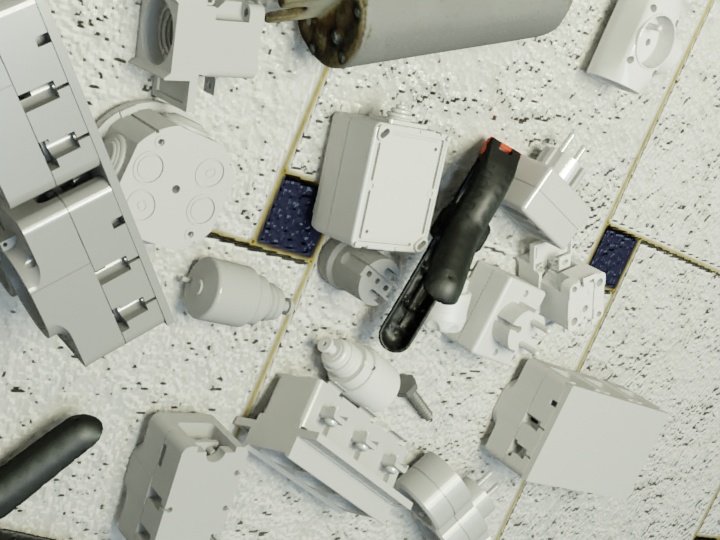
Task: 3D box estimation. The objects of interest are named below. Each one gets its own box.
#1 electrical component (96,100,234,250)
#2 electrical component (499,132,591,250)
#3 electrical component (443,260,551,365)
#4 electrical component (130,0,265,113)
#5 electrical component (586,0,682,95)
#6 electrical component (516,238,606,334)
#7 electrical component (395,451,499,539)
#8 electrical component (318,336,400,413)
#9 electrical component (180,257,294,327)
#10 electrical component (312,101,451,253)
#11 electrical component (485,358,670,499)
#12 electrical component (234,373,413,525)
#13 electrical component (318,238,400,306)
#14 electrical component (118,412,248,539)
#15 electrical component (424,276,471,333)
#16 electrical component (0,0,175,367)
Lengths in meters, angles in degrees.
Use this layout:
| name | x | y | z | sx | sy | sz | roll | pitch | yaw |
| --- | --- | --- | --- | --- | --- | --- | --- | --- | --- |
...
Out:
| name | x | y | z | sx | sy | sz | roll | pitch | yaw |
| --- | --- | --- | --- | --- | --- | --- | --- | --- | --- |
| electrical component | -0.117 | -0.054 | 0.619 | 0.080 | 0.051 | 0.080 | -17 | 121 | -31 |
| electrical component | 0.145 | -0.068 | 0.814 | 0.066 | 0.047 | 0.076 | 37 | 87 | -42 |
| electrical component | 0.115 | 0.040 | 0.824 | 0.047 | 0.077 | 0.065 | 22 | 97 | -41 |
| electrical component | -0.090 | -0.133 | 0.607 | 0.064 | 0.042 | 0.081 | -7 | 116 | -39 |
| electrical component | 0.220 | -0.172 | 0.822 | 0.079 | 0.044 | 0.077 | 15 | 102 | -42 |
| electrical component | 0.160 | 0.014 | 0.855 | 0.042 | 0.064 | 0.081 | -21 | 123 | -29 |
| electrical component | 0.087 | 0.197 | 0.895 | 0.074 | 0.052 | 0.138 | -40 | 130 | -16 |
| electrical component | -0.004 | 0.072 | 0.773 | 0.040 | 0.040 | 0.078 | -51 | 131 | -6 |
| electrical component | -0.076 | 0.017 | 0.691 | 0.078 | 0.040 | 0.040 | 15 | 102 | -41 |
| electrical component | 0.012 | -0.065 | 0.710 | 0.062 | 0.061 | 0.096 | 4 | 103 | -37 |
| electrical component | 0.188 | 0.139 | 0.937 | 0.150 | 0.062 | 0.089 | 19 | 99 | -41 |
| electrical component | -0.020 | 0.127 | 0.771 | 0.121 | 0.079 | 0.063 | 44 | 60 | -42 |
| electrical component | 0.000 | 0.000 | 0.737 | 0.040 | 0.046 | 0.040 | -17 | 121 | -31 |
| electrical component | -0.119 | 0.143 | 0.709 | 0.050 | 0.056 | 0.089 | 8 | 106 | -40 |
| electrical component | 0.067 | 0.014 | 0.804 | 0.035 | 0.035 | 0.061 | 3 | 107 | -38 |
| electrical component | -0.171 | -0.052 | 0.542 | 0.060 | 0.105 | 0.186 | -31 | 127 | -22 |
